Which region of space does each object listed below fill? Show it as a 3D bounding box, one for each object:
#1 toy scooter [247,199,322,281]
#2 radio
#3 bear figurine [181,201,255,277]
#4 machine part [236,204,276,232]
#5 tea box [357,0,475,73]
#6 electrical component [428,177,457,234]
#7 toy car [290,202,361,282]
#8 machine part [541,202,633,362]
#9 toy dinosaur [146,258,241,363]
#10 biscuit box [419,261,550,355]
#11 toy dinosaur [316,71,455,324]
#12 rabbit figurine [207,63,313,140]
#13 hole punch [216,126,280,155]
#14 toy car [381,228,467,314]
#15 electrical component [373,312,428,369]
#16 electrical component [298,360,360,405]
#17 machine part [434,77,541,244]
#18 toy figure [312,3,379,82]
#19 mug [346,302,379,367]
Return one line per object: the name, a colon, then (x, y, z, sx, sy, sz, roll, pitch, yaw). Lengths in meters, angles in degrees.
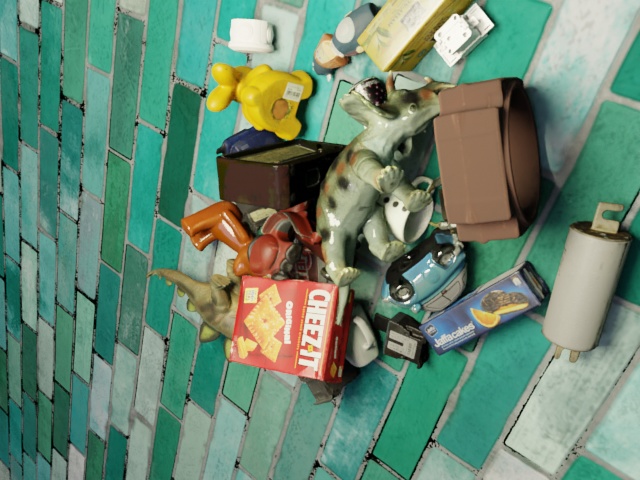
toy scooter: (-0.053, 0.002, 0.940, 0.135, 0.075, 0.183, 40, 105, 45)
radio: (-0.051, -0.115, 0.892, 0.131, 0.229, 0.073, 12, 114, 30)
bear figurine: (-0.172, 0.020, 1.090, 0.196, 0.132, 0.120, 55, 168, 16)
machine part: (-0.136, -0.079, 1.070, 0.139, 0.084, 0.039, 48, 157, 24)
tea box: (0.145, -0.324, 0.766, 0.068, 0.098, 0.169, 53, 129, 11)
electrical component: (0.208, -0.056, 0.824, 0.078, 0.045, 0.102, -8, 76, 33)
toy car: (-0.002, -0.003, 0.984, 0.202, 0.053, 0.089, 39, 104, 34)
machine part: (0.367, 0.064, 0.745, 0.079, 0.079, 0.243, 18, 116, 30)
toy dinosaur: (-0.206, 0.149, 1.167, 0.472, 0.105, 0.198, 33, 122, 22)
biscuit box: (0.255, 0.111, 0.852, 0.202, 0.059, 0.063, -40, 81, 38)
toy dinosaur: (0.056, -0.067, 0.820, 0.404, 0.131, 0.192, -61, 39, 33)
rabbit figurine: (-0.123, -0.258, 0.958, 0.173, 0.162, 0.121, 44, 130, 43)
hole punch: (-0.117, -0.144, 0.996, 0.092, 0.142, 0.115, 25, 132, 29)
toy car: (0.182, 0.059, 0.872, 0.161, 0.109, 0.103, -40, 105, 22)
electrical component: (0.141, 0.169, 0.961, 0.119, 0.048, 0.074, 23, 117, 26)
electrical component: (0.006, 0.230, 1.035, 0.058, 0.115, 0.134, -28, 89, 36)
machine part: (0.229, -0.108, 0.709, 0.087, 0.201, 0.200, -3, 103, 34)
toy figure: (0.037, -0.320, 0.874, 0.154, 0.057, 0.064, -30, 48, 40)
mug: (0.069, 0.177, 0.992, 0.107, 0.081, 0.109, 60, 150, -6)
